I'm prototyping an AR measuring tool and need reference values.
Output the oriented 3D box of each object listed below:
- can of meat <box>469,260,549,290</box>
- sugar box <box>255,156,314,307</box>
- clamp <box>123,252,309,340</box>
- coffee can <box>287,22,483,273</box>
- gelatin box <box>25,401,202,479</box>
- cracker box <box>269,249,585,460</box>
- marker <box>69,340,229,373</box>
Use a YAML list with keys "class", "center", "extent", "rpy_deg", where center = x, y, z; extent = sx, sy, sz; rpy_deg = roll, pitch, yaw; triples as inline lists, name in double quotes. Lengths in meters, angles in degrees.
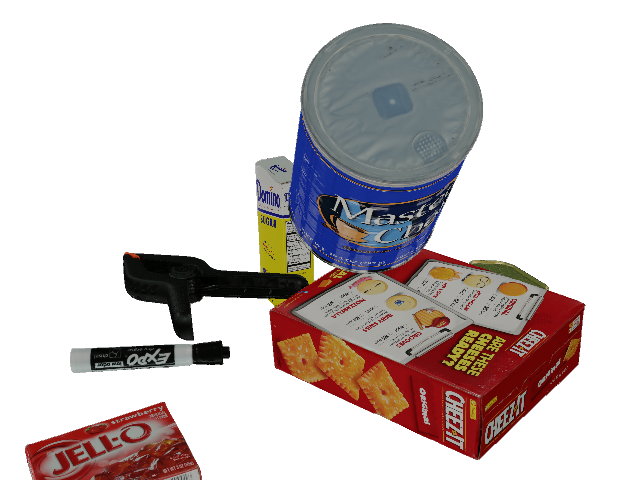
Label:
- class: "can of meat"
  center: [0.198, 0.077, 1.162]
  extent: [0.057, 0.084, 0.102]
  rpy_deg: [2, 16, -22]
- class: "sugar box"
  center: [-0.043, -0.004, 1.279]
  extent: [0.048, 0.176, 0.093]
  rpy_deg: [-13, 25, -19]
- class: "clamp"
  center: [-0.140, 0.049, 1.084]
  extent: [0.210, 0.036, 0.164]
  rpy_deg: [12, 21, 35]
- class: "coffee can"
  center: [0.034, -0.052, 0.657]
  extent: [0.102, 0.103, 0.140]
  rpy_deg: [0, -22, -5]
- class: "gelatin box"
  center: [-0.121, 0.135, 0.621]
  extent: [0.089, 0.030, 0.073]
  rpy_deg: [-15, 27, -18]
- class: "cracker box"
  center: [0.089, 0.083, 0.909]
  extent: [0.214, 0.072, 0.163]
  rpy_deg: [20, 37, 36]
- class: "marker"
  center: [-0.130, 0.089, 0.821]
  extent: [0.121, 0.020, 0.020]
  rpy_deg: [-3, 0, -3]
